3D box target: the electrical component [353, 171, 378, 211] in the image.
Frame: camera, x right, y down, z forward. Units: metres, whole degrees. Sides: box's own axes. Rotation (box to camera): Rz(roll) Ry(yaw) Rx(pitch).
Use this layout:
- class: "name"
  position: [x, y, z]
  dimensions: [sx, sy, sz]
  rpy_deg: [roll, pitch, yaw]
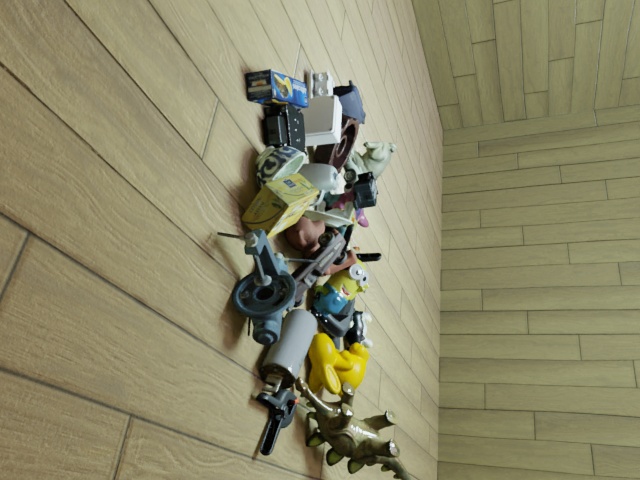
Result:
- class: "electrical component"
  position: [0.118, -0.122, 1.407]
  dimensions: [0.119, 0.048, 0.074]
  rpy_deg: [-67, 144, -58]

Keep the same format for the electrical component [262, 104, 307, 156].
- class: "electrical component"
  position: [-0.079, -0.241, 1.203]
  dimensions: [0.134, 0.058, 0.114]
  rpy_deg: [-24, 107, -68]

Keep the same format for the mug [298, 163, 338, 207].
- class: "mug"
  position: [-0.013, -0.135, 1.286]
  dimensions: [0.080, 0.107, 0.109]
  rpy_deg: [41, 47, -60]

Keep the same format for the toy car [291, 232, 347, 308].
- class: "toy car"
  position: [-0.016, 0.067, 1.181]
  dimensions: [0.202, 0.053, 0.089]
  rpy_deg: [-42, 133, -9]

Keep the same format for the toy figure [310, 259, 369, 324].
- class: "toy figure"
  position: [0.044, 0.120, 1.346]
  dimensions: [0.180, 0.089, 0.082]
  rpy_deg: [-48, 143, -2]

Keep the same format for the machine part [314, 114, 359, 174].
- class: "machine part"
  position: [0.043, -0.256, 1.445]
  dimensions: [0.179, 0.056, 0.179]
  rpy_deg: [-58, 163, -30]

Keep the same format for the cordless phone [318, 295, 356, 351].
- class: "cordless phone"
  position: [0.051, 0.224, 1.459]
  dimensions: [0.147, 0.089, 0.184]
  rpy_deg: [-67, 157, -51]

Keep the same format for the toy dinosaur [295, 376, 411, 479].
- class: "toy dinosaur"
  position: [0.097, 0.477, 1.284]
  dimensions: [0.471, 0.198, 0.105]
  rpy_deg: [43, 37, -14]

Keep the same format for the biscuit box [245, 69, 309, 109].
- class: "biscuit box"
  position: [-0.089, -0.327, 1.184]
  dimensions: [0.202, 0.063, 0.059]
  rpy_deg: [-21, 107, -68]

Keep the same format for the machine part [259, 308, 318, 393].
- class: "machine part"
  position: [-0.063, 0.225, 1.131]
  dimensions: [0.243, 0.079, 0.079]
  rpy_deg: [-64, 144, -54]

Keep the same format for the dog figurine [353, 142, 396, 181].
- class: "dog figurine"
  position: [0.165, -0.202, 1.688]
  dimensions: [0.121, 0.172, 0.190]
  rpy_deg: [1, 78, -58]

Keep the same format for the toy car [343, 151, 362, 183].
- class: "toy car"
  position: [0.084, -0.228, 1.567]
  dimensions: [0.073, 0.056, 0.202]
  rpy_deg: [27, 39, -65]

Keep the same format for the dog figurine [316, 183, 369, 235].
- class: "dog figurine"
  position: [0.072, -0.062, 1.504]
  dimensions: [0.219, 0.109, 0.191]
  rpy_deg: [53, 38, -59]

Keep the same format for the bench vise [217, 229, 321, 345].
- class: "bench vise"
  position: [-0.099, 0.065, 1.011]
  dimensions: [0.224, 0.129, 0.240]
  rpy_deg: [-70, 156, -44]

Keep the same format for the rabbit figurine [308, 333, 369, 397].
- class: "rabbit figurine"
  position: [0.023, 0.308, 1.337]
  dimensions: [0.173, 0.122, 0.162]
  rpy_deg: [53, 46, -32]

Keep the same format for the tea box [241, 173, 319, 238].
- class: "tea box"
  position: [-0.078, -0.072, 1.098]
  dimensions: [0.068, 0.098, 0.169]
  rpy_deg: [41, 22, 5]

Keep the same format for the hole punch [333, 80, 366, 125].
- class: "hole punch"
  position: [0.058, -0.367, 1.516]
  dimensions: [0.092, 0.116, 0.142]
  rpy_deg: [-62, 143, -41]

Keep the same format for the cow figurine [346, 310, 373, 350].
- class: "cow figurine"
  position: [0.108, 0.289, 1.580]
  dimensions: [0.098, 0.068, 0.167]
  rpy_deg: [37, 49, -56]

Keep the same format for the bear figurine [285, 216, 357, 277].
- class: "bear figurine"
  position: [-0.006, -0.001, 1.266]
  dimensions: [0.120, 0.132, 0.195]
  rpy_deg: [53, -10, 40]

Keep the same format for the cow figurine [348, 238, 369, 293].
- class: "cow figurine"
  position: [0.084, 0.080, 1.535]
  dimensions: [0.194, 0.086, 0.127]
  rpy_deg: [47, 37, -62]
